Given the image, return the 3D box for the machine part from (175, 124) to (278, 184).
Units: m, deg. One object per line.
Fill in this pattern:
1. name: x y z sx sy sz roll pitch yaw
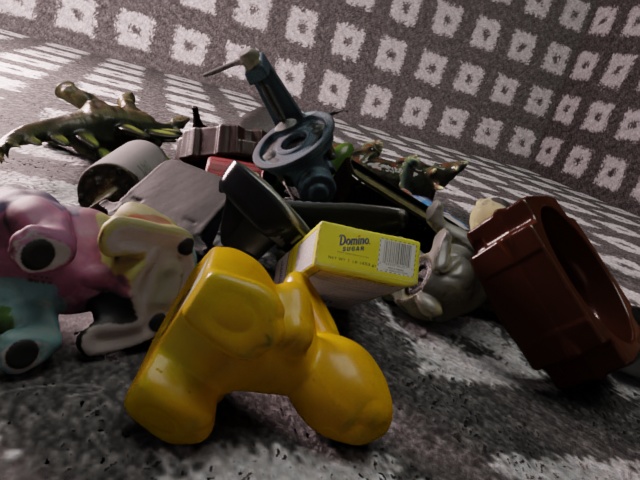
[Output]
1. machine part: -0.141 -0.133 0.865 0.179 0.056 0.179 2 -10 0

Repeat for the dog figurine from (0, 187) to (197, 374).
1. dog figurine: -0.231 0.000 0.435 0.219 0.108 0.191 27 21 36

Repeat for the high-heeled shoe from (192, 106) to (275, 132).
1. high-heeled shoe: -0.135 -0.165 0.967 0.249 0.145 0.086 17 53 14

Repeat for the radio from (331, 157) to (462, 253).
1. radio: 0.117 -0.028 0.805 0.229 0.073 0.131 30 17 -6

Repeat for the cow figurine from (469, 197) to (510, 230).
1. cow figurine: 0.318 0.001 0.901 0.194 0.085 0.127 41 36 -30

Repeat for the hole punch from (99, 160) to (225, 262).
1. hole punch: -0.159 -0.015 0.607 0.142 0.092 0.116 25 48 17

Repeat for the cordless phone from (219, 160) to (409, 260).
1. cordless phone: -0.001 -0.027 0.565 0.184 0.088 0.146 0 -13 11

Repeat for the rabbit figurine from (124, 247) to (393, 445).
1. rabbit figurine: -0.030 0.087 0.388 0.173 0.122 0.162 29 6 -9

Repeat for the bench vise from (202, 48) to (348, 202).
1. bench vise: -0.043 -0.161 0.739 0.129 0.240 0.224 -20 39 15

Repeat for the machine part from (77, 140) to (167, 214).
1. machine part: -0.253 -0.082 0.705 0.079 0.079 0.243 14 17 -9

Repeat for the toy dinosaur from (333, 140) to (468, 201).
1. toy dinosaur: 0.131 -0.163 1.262 0.405 0.131 0.192 16 16 18

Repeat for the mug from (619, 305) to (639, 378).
1. mug: 0.415 0.138 0.646 0.107 0.080 0.110 22 12 -13

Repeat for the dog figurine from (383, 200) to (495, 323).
1. dog figurine: 0.190 0.064 0.663 0.190 0.121 0.172 30 48 -14

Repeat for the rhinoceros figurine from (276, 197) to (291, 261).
1. rhinoceros figurine: -0.001 -0.002 0.701 0.191 0.073 0.112 25 21 26

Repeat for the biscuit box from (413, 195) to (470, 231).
1. biscuit box: 0.200 -0.028 0.982 0.059 0.062 0.203 10 18 -18

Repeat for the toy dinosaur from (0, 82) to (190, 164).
1. toy dinosaur: -0.347 -0.175 0.871 0.199 0.105 0.471 26 24 16

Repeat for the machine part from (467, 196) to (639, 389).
1. machine part: 0.267 0.053 0.613 0.201 0.087 0.201 -6 64 -54

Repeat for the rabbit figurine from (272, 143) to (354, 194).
1. rabbit figurine: -0.005 -0.116 0.961 0.121 0.159 0.170 17 30 -35
